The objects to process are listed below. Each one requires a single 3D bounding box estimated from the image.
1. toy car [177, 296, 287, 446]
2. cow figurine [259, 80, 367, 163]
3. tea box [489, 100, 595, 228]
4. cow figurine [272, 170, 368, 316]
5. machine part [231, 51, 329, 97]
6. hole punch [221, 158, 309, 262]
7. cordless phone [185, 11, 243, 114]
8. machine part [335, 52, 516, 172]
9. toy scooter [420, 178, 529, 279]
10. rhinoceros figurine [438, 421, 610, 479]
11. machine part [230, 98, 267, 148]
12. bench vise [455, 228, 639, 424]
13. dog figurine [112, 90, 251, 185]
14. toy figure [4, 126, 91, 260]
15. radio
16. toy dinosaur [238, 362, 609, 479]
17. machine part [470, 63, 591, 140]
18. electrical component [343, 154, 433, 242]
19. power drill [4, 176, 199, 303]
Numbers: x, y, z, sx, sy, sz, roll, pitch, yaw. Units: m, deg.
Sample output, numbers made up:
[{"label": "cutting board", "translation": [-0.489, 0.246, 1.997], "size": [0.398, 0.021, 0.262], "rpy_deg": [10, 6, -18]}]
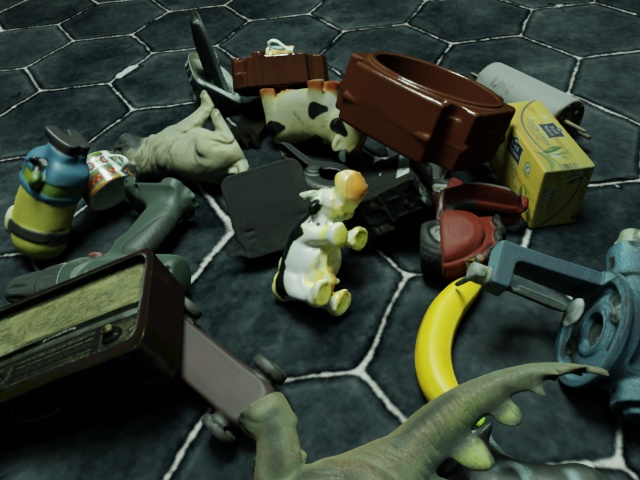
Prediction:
[{"label": "toy car", "translation": [-0.123, 0.130, 0.566], "size": [0.202, 0.053, 0.089], "rpy_deg": [26, 70, 34]}, {"label": "cow figurine", "translation": [0.000, -0.186, 0.851], "size": [0.195, 0.127, 0.085], "rpy_deg": [3, 15, 33]}, {"label": "tea box", "translation": [0.295, -0.108, 0.739], "size": [0.068, 0.098, 0.170], "rpy_deg": [-7, 41, -1]}, {"label": "cow figurine", "translation": [0.000, -0.002, 0.635], "size": [0.098, 0.068, 0.167], "rpy_deg": [9, 81, 40]}, {"label": "machine part", "translation": [-0.067, -0.285, 0.933], "size": [0.179, 0.056, 0.179], "rpy_deg": [-4, 8, 0]}, {"label": "hole punch", "translation": [-0.065, -0.037, 0.717], "size": [0.142, 0.092, 0.115], "rpy_deg": [-16, 89, -9]}, {"label": "cordless phone", "translation": [-0.208, -0.328, 0.968], "size": [0.089, 0.184, 0.147], "rpy_deg": [-18, 44, -6]}, {"label": "machine part", "translation": [0.140, -0.178, 0.715], "size": [0.202, 0.087, 0.201], "rpy_deg": [34, 33, 27]}, {"label": "toy scooter", "translation": [0.195, -0.021, 0.674], "size": [0.135, 0.075, 0.184], "rpy_deg": [2, 40, 13]}, {"label": "rhinoceros figurine", "translation": [0.146, 0.204, 0.442], "size": [0.190, 0.073, 0.112], "rpy_deg": [7, 46, 13]}, {"label": "machine part", "translation": [-0.106, -0.210, 0.937], "size": [0.084, 0.039, 0.139], "rpy_deg": [14, 45, 14]}, {"label": "bench vise", "translation": [0.268, 0.054, 0.540], "size": [0.241, 0.128, 0.223], "rpy_deg": [21, 66, 2]}, {"label": "dog figurine", "translation": [-0.217, -0.115, 0.820], "size": [0.190, 0.121, 0.172], "rpy_deg": [-31, 44, -5]}, {"label": "toy figure", "translation": [-0.357, -0.057, 0.707], "size": [0.082, 0.180, 0.089], "rpy_deg": [13, 30, -42]}, {"label": "radio", "translation": [-0.256, 0.111, 0.549], "size": [0.230, 0.073, 0.131], "rpy_deg": [-23, 43, 7]}, {"label": "toy dinosaur", "translation": [0.002, 0.217, 0.388], "size": [0.471, 0.105, 0.199], "rpy_deg": [-43, 53, -11]}, {"label": "machine part", "translation": [0.333, -0.223, 0.871], "size": [0.079, 0.079, 0.243], "rpy_deg": [-25, 47, -19]}, {"label": "electrical component", "translation": [0.079, -0.058, 0.705], "size": [0.134, 0.058, 0.115], "rpy_deg": [-24, 23, 27]}, {"label": "power drill", "translation": [-0.262, 0.005, 0.696], "size": [0.232, 0.085, 0.207], "rpy_deg": [2, 39, 15]}]
